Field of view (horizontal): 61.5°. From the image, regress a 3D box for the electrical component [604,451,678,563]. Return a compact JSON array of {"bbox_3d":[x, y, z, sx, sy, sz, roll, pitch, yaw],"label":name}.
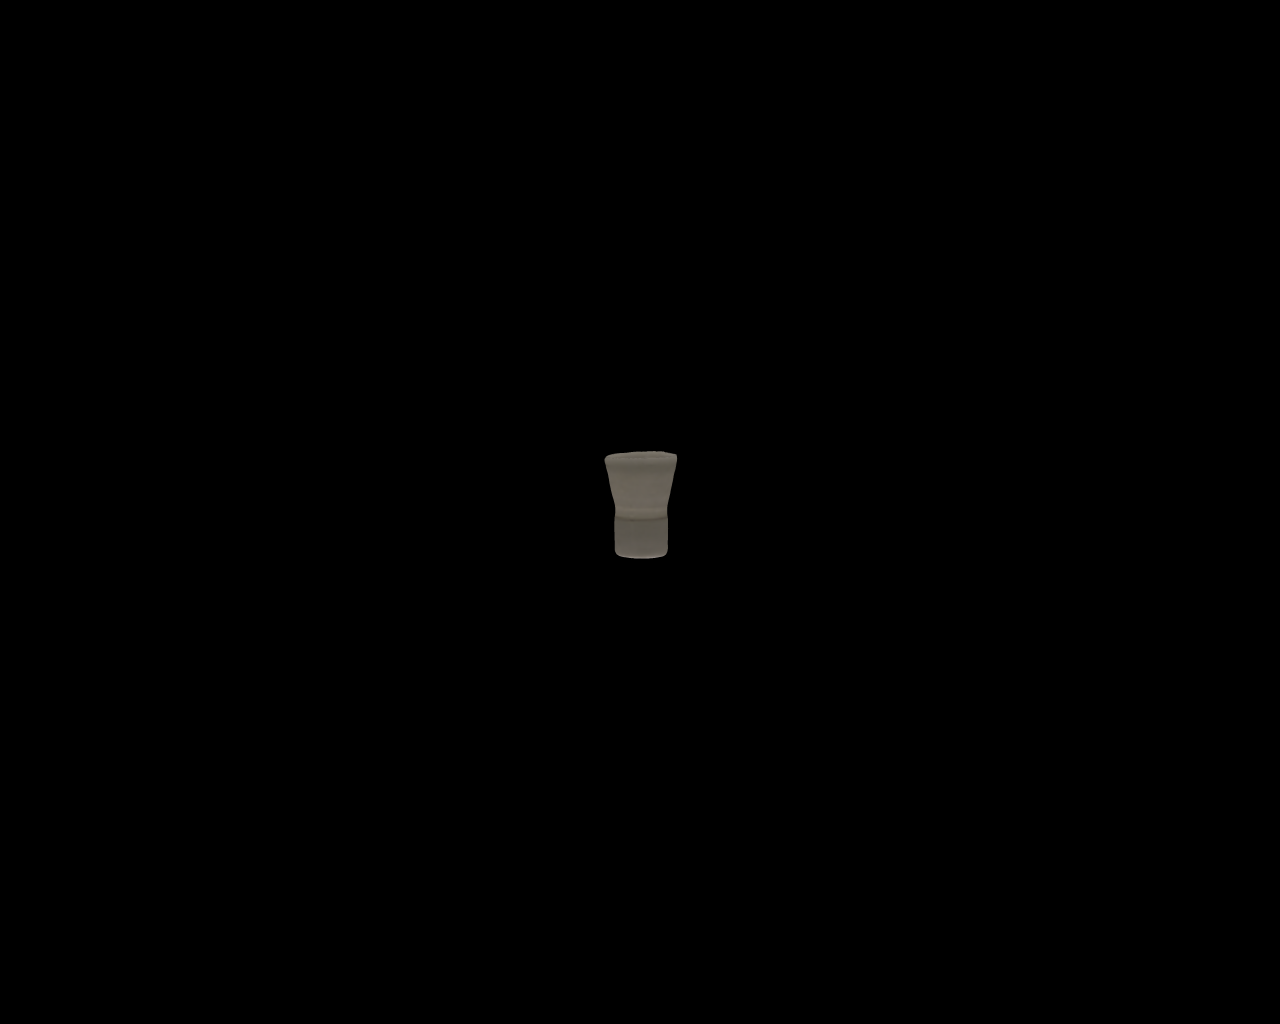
[{"bbox_3d":[0.001,-0.003,0.650,0.044,0.065,0.044,0,8,0],"label":"electrical component"}]
